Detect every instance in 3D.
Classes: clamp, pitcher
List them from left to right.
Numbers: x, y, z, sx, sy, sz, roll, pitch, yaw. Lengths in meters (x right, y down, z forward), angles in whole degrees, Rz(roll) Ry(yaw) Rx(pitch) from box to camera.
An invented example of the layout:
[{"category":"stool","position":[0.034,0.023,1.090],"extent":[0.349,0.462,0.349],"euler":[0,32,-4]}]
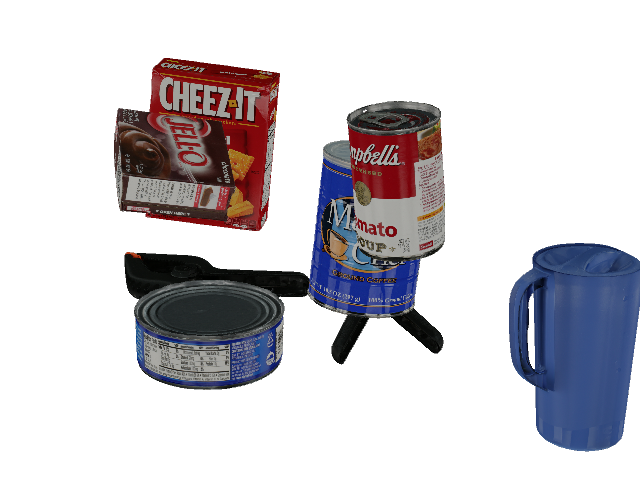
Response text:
[{"category":"clamp","position":[-0.138,0.048,1.085],"extent":[0.210,0.036,0.164],"euler":[12,21,35]},{"category":"clamp","position":[0.074,0.068,1.191],"extent":[0.120,0.171,0.039],"euler":[4,-43,-2]},{"category":"pitcher","position":[0.316,0.133,1.317],"extent":[0.149,0.243,0.144],"euler":[5,18,20]}]

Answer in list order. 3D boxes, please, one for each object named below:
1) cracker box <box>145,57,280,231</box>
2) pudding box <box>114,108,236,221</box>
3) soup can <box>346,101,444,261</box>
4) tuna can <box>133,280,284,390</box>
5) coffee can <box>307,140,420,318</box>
[{"category":"cracker box","position":[-0.148,-0.128,1.451],"extent":[0.164,0.214,0.072],"euler":[8,23,5]},{"category":"pudding box","position":[-0.121,-0.063,0.870],"extent":[0.090,0.039,0.113],"euler":[5,35,-16]},{"category":"soup can","position":[0.056,-0.044,0.784],"extent":[0.068,0.102,0.068],"euler":[-4,24,2]},{"category":"tuna can","position":[-0.063,0.053,0.614],"extent":[0.086,0.034,0.086],"euler":[1,19,-1]},{"category":"coffee can","position":[0.046,-0.012,0.983],"extent":[0.103,0.140,0.103],"euler":[6,18,-2]}]
